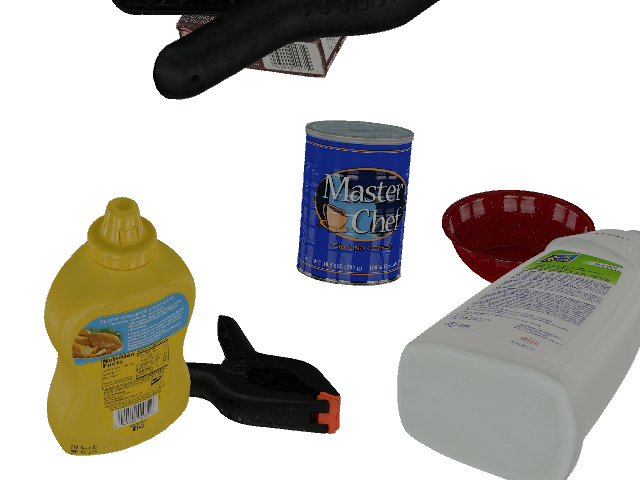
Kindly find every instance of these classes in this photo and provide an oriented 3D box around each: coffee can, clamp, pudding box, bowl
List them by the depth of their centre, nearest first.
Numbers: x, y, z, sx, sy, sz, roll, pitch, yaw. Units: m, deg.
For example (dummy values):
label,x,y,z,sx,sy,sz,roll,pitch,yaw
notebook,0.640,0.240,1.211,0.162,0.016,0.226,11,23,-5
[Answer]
label,x,y,z,sx,sy,sz,roll,pitch,yaw
clamp,-0.013,-0.111,0.504,0.171,0.039,0.120,-12,43,-5
pudding box,-0.033,-0.165,0.766,0.114,0.090,0.039,13,-35,19
clamp,-0.063,0.110,0.885,0.210,0.036,0.164,12,20,31
coffee can,0.032,-0.038,1.023,0.103,0.140,0.103,4,14,-1
bowl,0.210,0.004,1.148,0.162,0.055,0.162,-1,30,0

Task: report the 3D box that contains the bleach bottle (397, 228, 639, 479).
label,x,y,z,sx,sy,sz,roll,pitch,yaw
bleach bottle,0.147,0.047,0.619,0.103,0.068,0.250,14,26,32

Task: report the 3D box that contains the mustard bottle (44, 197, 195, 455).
label,x,y,z,sx,sy,sz,roll,pitch,yaw
mustard bottle,-0.127,0.052,0.681,0.096,0.192,0.058,-17,47,-28
